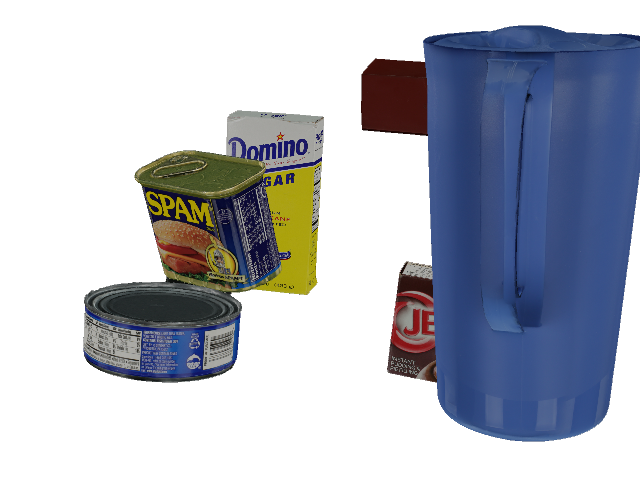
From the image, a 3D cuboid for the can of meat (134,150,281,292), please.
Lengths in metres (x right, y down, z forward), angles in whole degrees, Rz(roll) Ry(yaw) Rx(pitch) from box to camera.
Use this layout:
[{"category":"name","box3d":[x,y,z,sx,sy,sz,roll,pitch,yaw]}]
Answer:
[{"category":"can of meat","box3d":[-0.081,-0.014,0.781,0.102,0.084,0.057,12,33,39]}]

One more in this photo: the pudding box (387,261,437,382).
[{"category":"pudding box","box3d":[0.115,0.072,0.872,0.113,0.090,0.039,9,23,10]}]

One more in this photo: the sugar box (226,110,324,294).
[{"category":"sugar box","box3d":[-0.048,-0.038,1.070,0.093,0.176,0.048,5,16,12]}]

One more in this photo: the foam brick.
[{"category":"foam brick","box3d":[0.077,-0.121,0.905,0.078,0.051,0.053,7,25,17]}]

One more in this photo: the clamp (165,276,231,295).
[{"category":"clamp","box3d":[-0.120,0.032,1.240,0.120,0.039,0.171,-2,40,11]}]

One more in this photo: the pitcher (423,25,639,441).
[{"category":"pitcher","box3d":[0.123,-0.004,0.641,0.149,0.243,0.145,-8,17,-25]}]

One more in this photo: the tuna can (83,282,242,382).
[{"category":"tuna can","box3d":[-0.087,0.049,0.587,0.086,0.034,0.086,5,11,-1]}]
